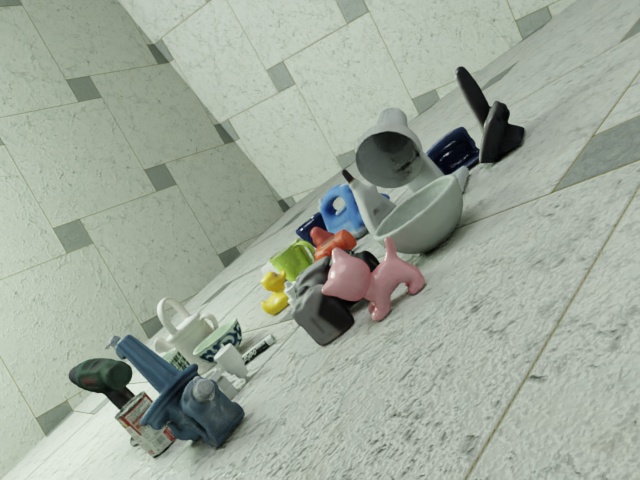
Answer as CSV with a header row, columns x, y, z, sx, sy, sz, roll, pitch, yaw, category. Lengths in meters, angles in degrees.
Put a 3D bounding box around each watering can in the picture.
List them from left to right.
x,y,z,sx,sy,sz,roll,pitch,yaw,category
-0.322,0.224,1.365,0.173,0.194,0.101,-40,8,0,watering can

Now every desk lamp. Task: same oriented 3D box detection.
x,y,z,sx,sy,sz,roll,pitch,yaw,category
0.173,-0.150,1.098,0.117,0.213,0.203,-34,10,31,desk lamp

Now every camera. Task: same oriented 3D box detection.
x,y,z,sx,sy,sz,roll,pitch,yaw,category
0.029,0.075,0.925,0.136,0.101,0.143,-36,9,21,camera

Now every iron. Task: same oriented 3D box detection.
x,y,z,sx,sy,sz,roll,pitch,yaw,category
0.058,-0.076,1.467,0.119,0.141,0.257,-45,10,-31,iron

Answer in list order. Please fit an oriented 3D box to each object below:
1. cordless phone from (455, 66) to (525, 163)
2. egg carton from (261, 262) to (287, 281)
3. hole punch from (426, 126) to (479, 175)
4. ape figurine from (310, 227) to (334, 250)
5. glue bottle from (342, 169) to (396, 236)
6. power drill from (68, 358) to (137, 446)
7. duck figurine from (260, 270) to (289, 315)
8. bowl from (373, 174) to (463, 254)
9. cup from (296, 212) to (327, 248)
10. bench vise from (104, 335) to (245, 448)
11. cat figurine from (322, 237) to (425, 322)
x,y,z,sx,sy,sz,roll,pitch,yaw,category
0.311,-0.251,1.124,0.094,0.185,0.148,-35,9,28,cordless phone
-0.103,0.074,1.638,0.107,0.069,0.150,-44,9,-30,egg carton
0.284,-0.188,1.241,0.108,0.091,0.101,-38,9,14,hole punch
0.013,0.005,1.409,0.078,0.092,0.076,-42,9,-19,ape figurine
0.101,-0.073,1.147,0.078,0.173,0.037,-43,9,-22,glue bottle
-0.428,0.332,1.205,0.229,0.208,0.076,-31,12,47,power drill
-0.105,0.118,1.350,0.105,0.086,0.077,-42,9,-14,duck figurine
0.173,-0.029,0.933,0.167,0.075,0.167,-39,8,7,bowl
0.004,-0.024,1.595,0.117,0.095,0.092,-37,9,19,cup
-0.222,0.214,0.881,0.207,0.220,0.122,-34,10,34,bench vise
0.068,0.050,0.823,0.128,0.118,0.067,-39,8,3,cat figurine
